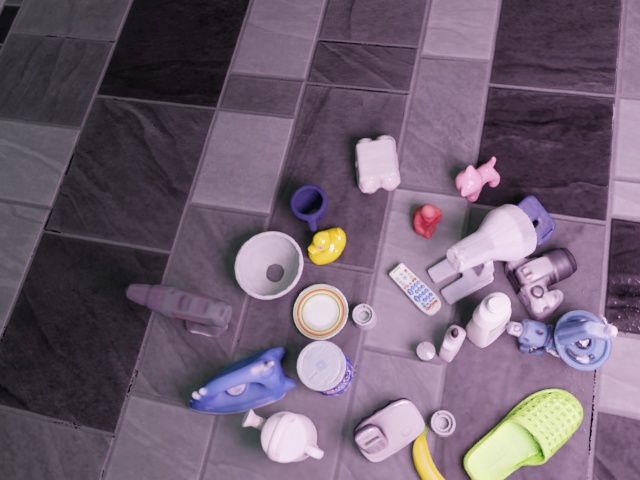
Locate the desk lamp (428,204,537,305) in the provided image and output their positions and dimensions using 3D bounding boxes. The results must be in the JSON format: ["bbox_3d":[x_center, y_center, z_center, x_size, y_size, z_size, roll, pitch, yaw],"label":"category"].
[{"bbox_3d":[0.344,0.033,1.230,0.203,0.214,0.117,-30,68,-2],"label":"desk lamp"}]

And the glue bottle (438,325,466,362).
[{"bbox_3d":[0.279,0.208,1.200,0.037,0.173,0.078,26,77,18],"label":"glue bottle"}]

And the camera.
[{"bbox_3d":[0.494,0.081,1.247,0.137,0.101,0.143,-25,68,0],"label":"camera"}]

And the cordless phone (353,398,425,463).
[{"bbox_3d":[0.135,0.381,1.157,0.147,0.185,0.094,-35,68,-4],"label":"cordless phone"}]

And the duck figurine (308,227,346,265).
[{"bbox_3d":[0.013,0.005,1.366,0.104,0.086,0.077,-41,69,-6],"label":"duck figurine"}]

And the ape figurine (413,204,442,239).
[{"bbox_3d":[0.251,-0.054,1.343,0.078,0.092,0.076,-25,68,0],"label":"ape figurine"}]

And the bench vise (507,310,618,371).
[{"bbox_3d":[0.489,0.201,1.141,0.207,0.220,0.121,-8,69,7],"label":"bench vise"}]

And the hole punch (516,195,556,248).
[{"bbox_3d":[0.472,-0.032,1.297,0.109,0.091,0.101,-43,69,-7],"label":"hole punch"}]

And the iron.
[{"bbox_3d":[-0.192,0.319,1.259,0.258,0.141,0.118,-22,68,1],"label":"iron"}]

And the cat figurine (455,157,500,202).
[{"bbox_3d":[0.364,-0.147,1.343,0.128,0.118,0.067,-39,69,-5],"label":"cat figurine"}]

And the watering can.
[{"bbox_3d":[-0.078,0.405,1.180,0.172,0.194,0.101,0,70,10],"label":"watering can"}]

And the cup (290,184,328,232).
[{"bbox_3d":[-0.018,-0.065,1.391,0.091,0.095,0.117,-13,69,5],"label":"cup"}]

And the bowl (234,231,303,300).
[{"bbox_3d":[-0.115,0.068,1.372,0.167,0.075,0.167,-3,70,9],"label":"bowl"}]

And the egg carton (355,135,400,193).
[{"bbox_3d":[0.141,-0.188,1.422,0.107,0.069,0.150,-8,69,7],"label":"egg carton"}]

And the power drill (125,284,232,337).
[{"bbox_3d":[-0.298,0.159,1.298,0.229,0.209,0.076,9,72,13],"label":"power drill"}]
